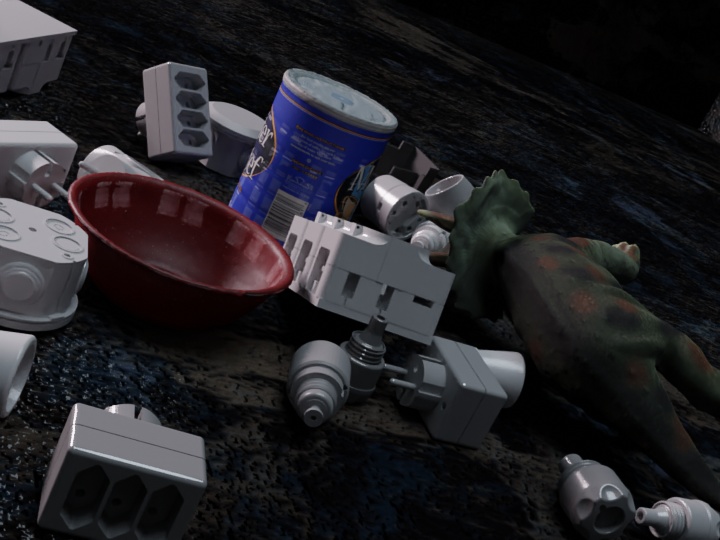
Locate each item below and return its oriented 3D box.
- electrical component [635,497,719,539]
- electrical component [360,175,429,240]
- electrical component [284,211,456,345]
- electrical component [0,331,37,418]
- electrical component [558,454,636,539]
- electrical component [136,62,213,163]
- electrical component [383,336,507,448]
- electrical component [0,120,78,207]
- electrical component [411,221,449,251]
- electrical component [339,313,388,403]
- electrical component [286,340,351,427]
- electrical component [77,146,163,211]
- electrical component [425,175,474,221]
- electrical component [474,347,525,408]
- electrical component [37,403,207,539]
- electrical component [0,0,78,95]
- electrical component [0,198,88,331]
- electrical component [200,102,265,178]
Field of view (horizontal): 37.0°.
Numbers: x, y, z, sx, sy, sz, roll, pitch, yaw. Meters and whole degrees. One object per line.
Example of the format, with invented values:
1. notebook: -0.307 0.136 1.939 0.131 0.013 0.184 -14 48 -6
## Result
1. electrical component: 0.218 0.174 0.746 0.061 0.035 0.035 14 23 -24
2. electrical component: 0.034 -0.064 1.085 0.055 0.055 0.047 5 25 -45
3. electrical component: 0.000 0.000 0.803 0.089 0.061 0.150 20 2 -18
4. electrical component: -0.203 0.044 0.543 0.065 0.044 0.044 19 20 -5
5. electrical component: 0.153 0.148 0.719 0.043 0.043 0.062 18 20 -23
6. electrical component: -0.181 -0.141 0.995 0.076 0.083 0.047 -7 -5 38
7. electrical component: 0.051 0.081 0.753 0.077 0.047 0.065 17 22 -25
8. electrical component: -0.238 -0.069 0.770 0.076 0.047 0.083 35 21 23
9. electrical component: 0.070 -0.028 1.059 0.040 0.040 0.078 32 21 15
10. electrical component: 0.002 0.058 0.728 0.035 0.061 0.035 22 20 -8
11. electrical component: -0.027 0.075 0.681 0.040 0.040 0.078 24 20 -7
12. electrical component: -0.182 -0.063 0.809 0.077 0.044 0.079 36 0 25
13. electrical component: 0.092 -0.053 1.118 0.044 0.077 0.079 -39 20 -34
14. electrical component: 0.087 0.077 0.820 0.065 0.044 0.044 16 22 -15
15. electrical component: -0.114 0.091 0.523 0.066 0.047 0.076 19 21 -19
16. electrical component: -0.345 -0.200 0.944 0.105 0.060 0.186 28 20 3
17. electrical component: -0.203 -0.003 0.642 0.080 0.051 0.080 23 20 -9
18. electrical component: -0.125 -0.127 1.049 0.080 0.051 0.080 23 20 -9
